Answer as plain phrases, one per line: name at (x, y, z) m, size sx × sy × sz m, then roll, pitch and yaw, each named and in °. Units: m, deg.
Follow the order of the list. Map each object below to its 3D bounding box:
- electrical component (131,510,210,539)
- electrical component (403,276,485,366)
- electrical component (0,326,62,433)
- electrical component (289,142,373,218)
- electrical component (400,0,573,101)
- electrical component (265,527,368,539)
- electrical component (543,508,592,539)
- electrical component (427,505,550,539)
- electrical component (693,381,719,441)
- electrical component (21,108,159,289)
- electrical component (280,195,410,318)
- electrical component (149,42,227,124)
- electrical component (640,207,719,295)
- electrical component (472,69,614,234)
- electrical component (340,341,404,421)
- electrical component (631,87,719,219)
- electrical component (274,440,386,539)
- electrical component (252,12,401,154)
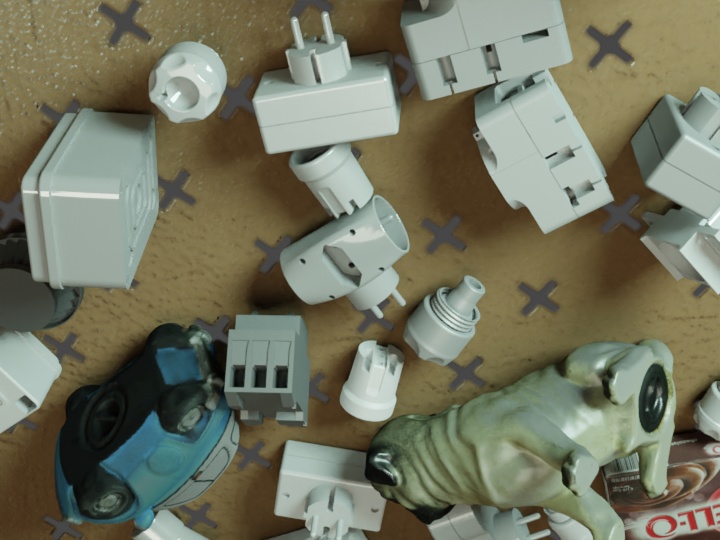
electrical component at (-0.153, 0.221, 0.875) m, size 0.044 × 0.044 × 0.065 m, roll -38°, pitch 106°, yaw 24°
electrical component at (0.062, 0.032, 0.740) m, size 0.043 × 0.043 × 0.062 m, roll 30°, pitch 117°, yaw -13°
electrical component at (-0.298, 0.073, 0.788) m, size 0.109 × 0.056 × 0.108 m, roll -32°, pitch 113°, yaw 21°
electrical component at (-0.017, -0.062, 0.694) m, size 0.040 × 0.040 × 0.046 m, roll -24°, pitch 121°, yaw 18°
electrical component at (0.072, -0.144, 0.629) m, size 0.089 × 0.050 × 0.055 m, roll -13°, pitch 119°, yaw 12°
electrical component at (-0.046, 0.260, 0.849) m, size 0.109 × 0.108 × 0.056 m, roll -20°, pitch 115°, yaw 16°
electrical component at (0.159, 0.186, 0.830) m, size 0.035 × 0.035 × 0.061 m, roll -33°, pitch 111°, yaw 22°
electrical component at (0.110, 0.208, 0.837) m, size 0.074 × 0.052 × 0.138 m, roll -24°, pitch 116°, yaw 18°
electrical component at (0.265, 0.090, 0.763) m, size 0.035 × 0.035 × 0.061 m, roll 19°, pitch 118°, yaw -7°
electrical component at (-0.166, -0.046, 0.673) m, size 0.057 × 0.113 × 0.078 m, roll 3°, pitch 121°, yaw 0°
electrical component at (0.000, 0.000, 0.726) m, size 0.077 × 0.043 × 0.079 m, roll -29°, pitch 114°, yaw 20°
electrical component at (-0.102, -0.118, 0.653) m, size 0.043 × 0.062 × 0.043 m, roll 2°, pitch 121°, yaw 4°
electrical component at (0.220, -0.025, 0.675) m, size 0.042 × 0.081 × 0.063 m, roll 43°, pitch 87°, yaw -20°
electrical component at (0.110, -0.074, 0.668) m, size 0.056 × 0.050 × 0.089 m, roll -27°, pitch 115°, yaw 19°
electrical component at (0.010, 0.079, 0.776) m, size 0.040 × 0.040 × 0.046 m, roll 14°, pitch 115°, yaw -3°
electrical component at (0.208, -0.083, 0.645) m, size 0.047 × 0.065 × 0.076 m, roll 27°, pitch 120°, yaw -11°
electrical component at (-0.022, 0.176, 0.815) m, size 0.083 × 0.075 × 0.047 m, roll 9°, pitch 121°, yaw -1°
electrical component at (-0.023, -0.119, 0.654) m, size 0.083 × 0.047 × 0.075 m, roll -8°, pitch 120°, yaw 10°
